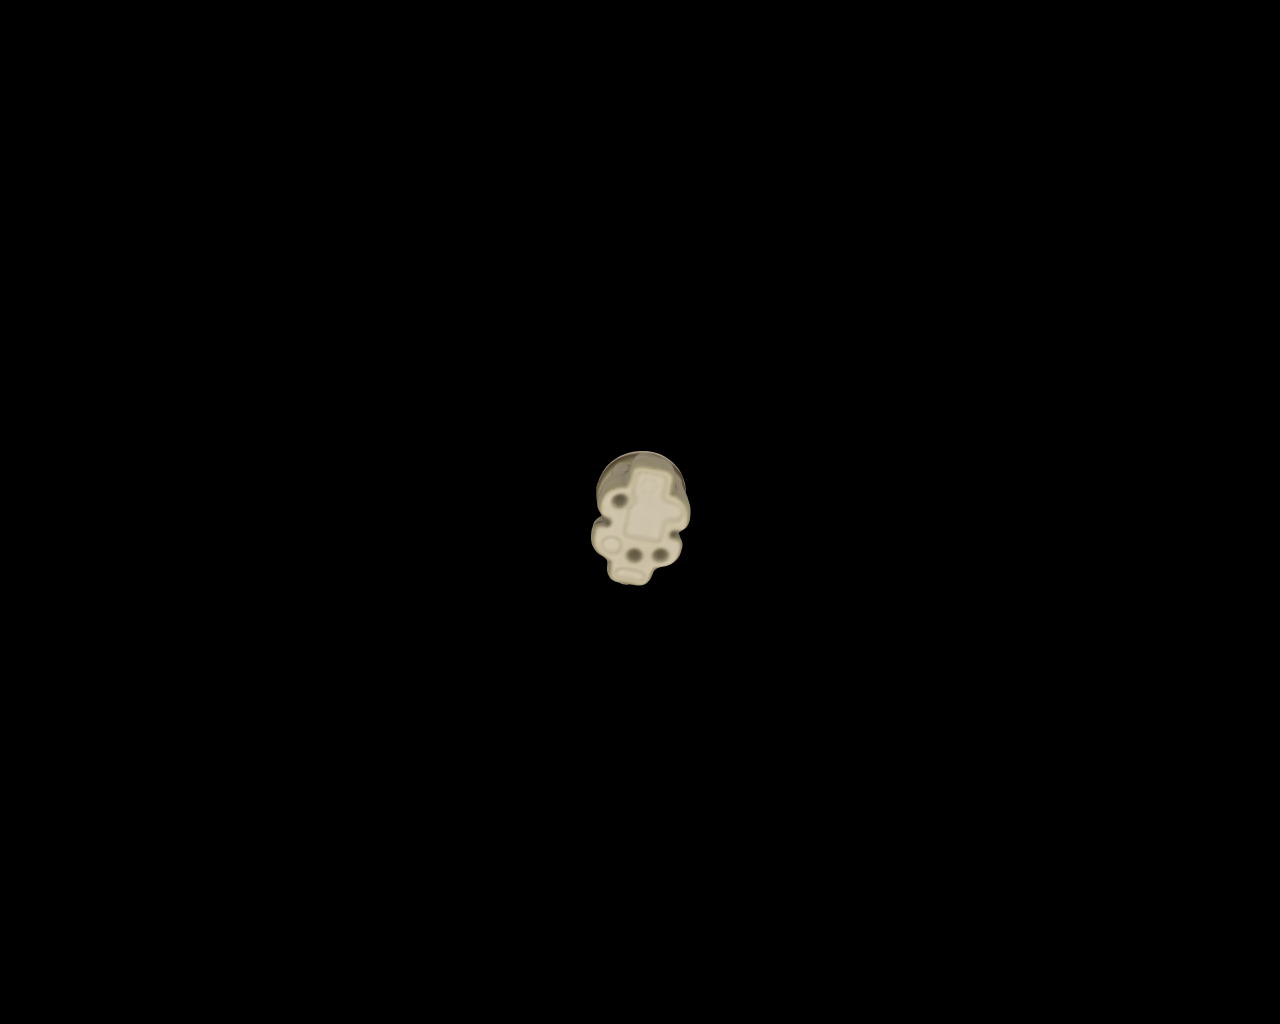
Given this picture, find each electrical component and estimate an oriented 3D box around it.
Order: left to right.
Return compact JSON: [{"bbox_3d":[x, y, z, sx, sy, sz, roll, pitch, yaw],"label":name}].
[{"bbox_3d":[0.001,-0.003,0.650,0.058,0.078,0.057,11,24,-5],"label":"electrical component"}]
